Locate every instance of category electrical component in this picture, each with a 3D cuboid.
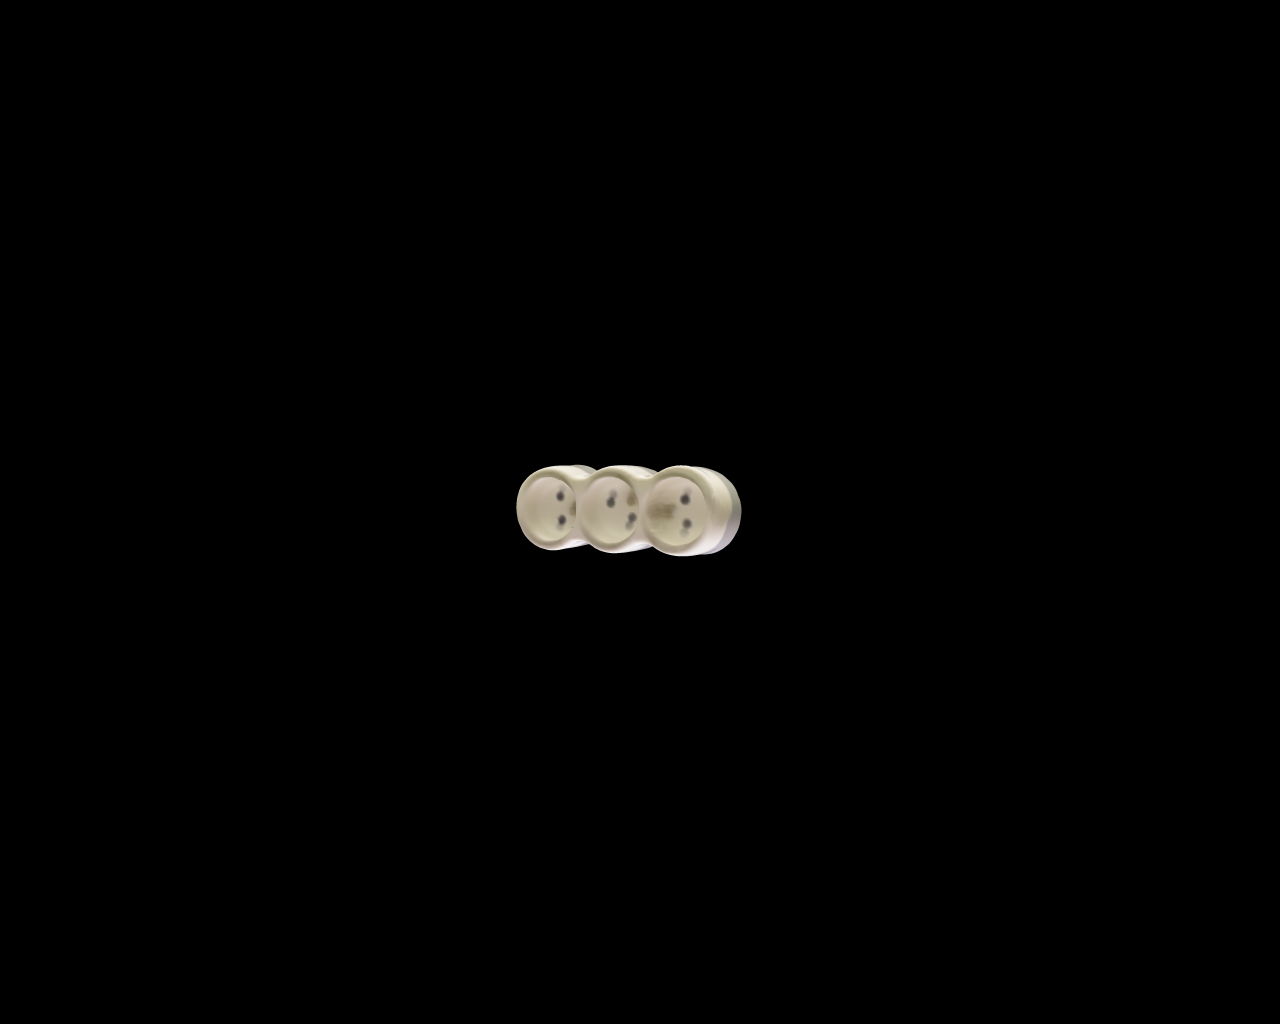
[{"bbox_3d":[0.001,-0.003,0.650,0.138,0.052,0.074,2,4,31],"label":"electrical component"}]
